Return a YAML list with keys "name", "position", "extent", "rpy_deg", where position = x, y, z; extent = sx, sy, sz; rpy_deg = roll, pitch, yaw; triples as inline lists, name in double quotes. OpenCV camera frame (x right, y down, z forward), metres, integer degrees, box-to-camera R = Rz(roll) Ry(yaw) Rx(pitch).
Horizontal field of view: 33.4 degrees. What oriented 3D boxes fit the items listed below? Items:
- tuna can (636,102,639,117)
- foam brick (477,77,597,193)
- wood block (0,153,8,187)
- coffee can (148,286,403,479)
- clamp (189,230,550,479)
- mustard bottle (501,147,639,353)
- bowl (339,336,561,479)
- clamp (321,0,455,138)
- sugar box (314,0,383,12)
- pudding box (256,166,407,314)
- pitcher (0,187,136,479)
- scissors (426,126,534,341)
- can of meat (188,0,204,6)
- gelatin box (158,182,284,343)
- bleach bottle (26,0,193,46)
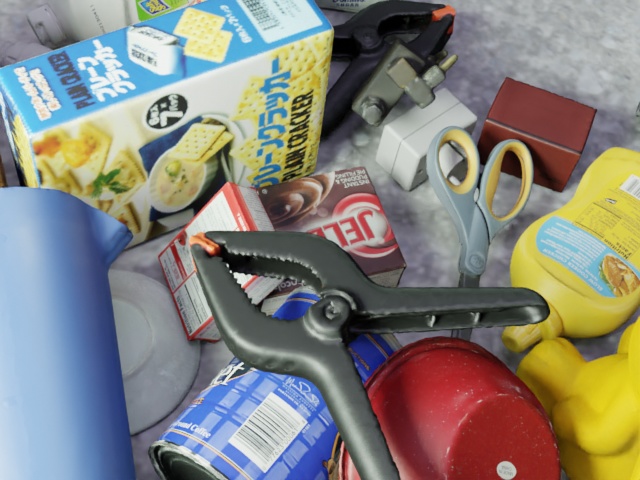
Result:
- name: "tuna can"
  position: [0.290, -0.134, 0.863]
  extent: [0.034, 0.086, 0.086]
  rpy_deg: [24, 58, 8]
- name: "foam brick"
  position: [0.167, -0.082, 0.838]
  extent: [0.078, 0.053, 0.051]
  rpy_deg: [21, 57, 7]
- name: "wood block"
  position: [-0.272, -0.096, 0.715]
  extent: [0.090, 0.090, 0.206]
  rpy_deg: [-13, 93, -11]
- name: "coffee can"
  position: [-0.021, 0.111, 0.660]
  extent: [0.103, 0.103, 0.140]
  rpy_deg: [35, 60, 15]
- name: "clamp"
  position: [0.007, 0.059, 0.611]
  extent: [0.210, 0.036, 0.164]
  rpy_deg: [22, 57, 15]
- name: "mustard bottle"
  position: [0.195, 0.015, 0.772]
  extent: [0.096, 0.058, 0.191]
  rpy_deg: [38, 61, 20]
- name: "bowl"
  position: [0.092, 0.137, 0.635]
  extent: [0.161, 0.055, 0.162]
  rpy_deg: [5, 81, -33]
- name: "clamp"
  position: [0.028, -0.161, 0.881]
  extent: [0.171, 0.039, 0.120]
  rpy_deg: [-30, 70, -20]
- name: "sugar box"
  position: [0.037, -0.280, 0.956]
  extent: [0.093, 0.048, 0.176]
  rpy_deg: [9, 60, 1]
- name: "pudding box"
  position: [-0.005, 0.001, 0.771]
  extent: [0.113, 0.039, 0.090]
  rpy_deg: [-14, 61, -14]
- name: "pitcher"
  position: [-0.185, 0.103, 0.625]
  extent: [0.144, 0.149, 0.243]
  rpy_deg: [9, 58, -47]
- name: "scissors"
  position: [0.097, 0.001, 0.766]
  extent: [0.096, 0.016, 0.201]
  rpy_deg: [34, 65, -13]
- name: "can of meat"
  position: [-0.059, -0.161, 0.839]
  extent: [0.084, 0.057, 0.102]
  rpy_deg: [-36, 62, 13]
- name: "gelatin box"
  position: [-0.066, 0.017, 0.729]
  extent: [0.030, 0.089, 0.073]
  rpy_deg: [11, 44, -47]
- name: "bleach bottle"
  position: [-0.122, -0.233, 0.859]
  extent: [0.250, 0.102, 0.068]
  rpy_deg: [-31, 42, -10]
